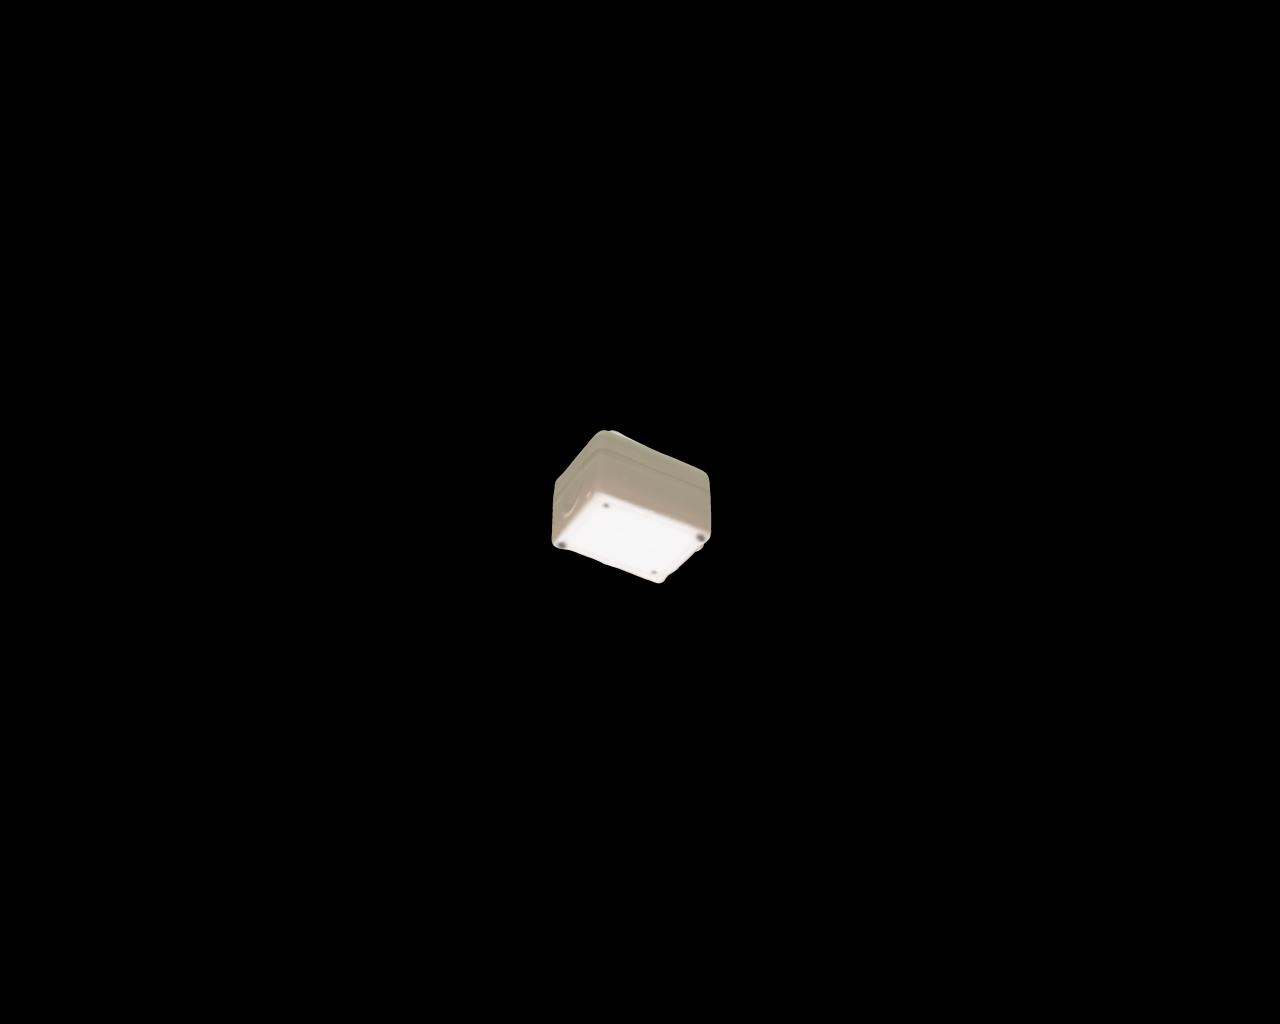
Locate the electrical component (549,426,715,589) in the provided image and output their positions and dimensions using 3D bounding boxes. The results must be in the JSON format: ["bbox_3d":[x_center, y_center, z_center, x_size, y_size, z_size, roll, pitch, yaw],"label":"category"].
[{"bbox_3d":[0.001,-0.003,0.650,0.096,0.061,0.061,21,-45,-24],"label":"electrical component"}]
